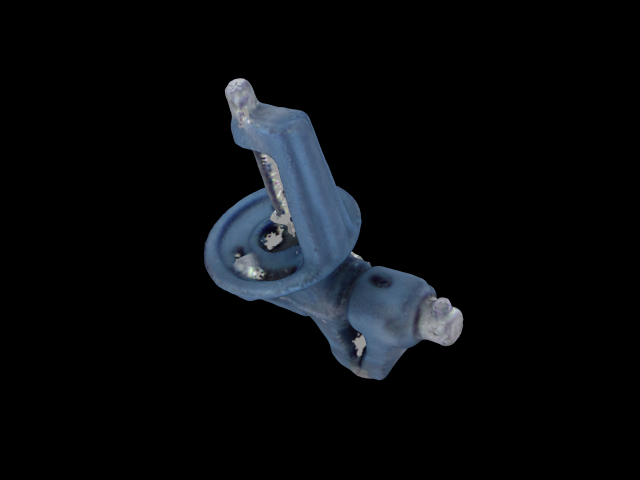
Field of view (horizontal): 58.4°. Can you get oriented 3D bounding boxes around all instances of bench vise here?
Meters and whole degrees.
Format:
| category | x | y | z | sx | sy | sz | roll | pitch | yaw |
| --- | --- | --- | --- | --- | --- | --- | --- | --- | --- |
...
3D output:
| category | x | y | z | sx | sy | sz | roll | pitch | yaw |
| --- | --- | --- | --- | --- | --- | --- | --- | --- | --- |
| bench vise | 0.007 | -0.008 | 0.407 | 0.207 | 0.220 | 0.121 | 12 | 53 | 9 |
